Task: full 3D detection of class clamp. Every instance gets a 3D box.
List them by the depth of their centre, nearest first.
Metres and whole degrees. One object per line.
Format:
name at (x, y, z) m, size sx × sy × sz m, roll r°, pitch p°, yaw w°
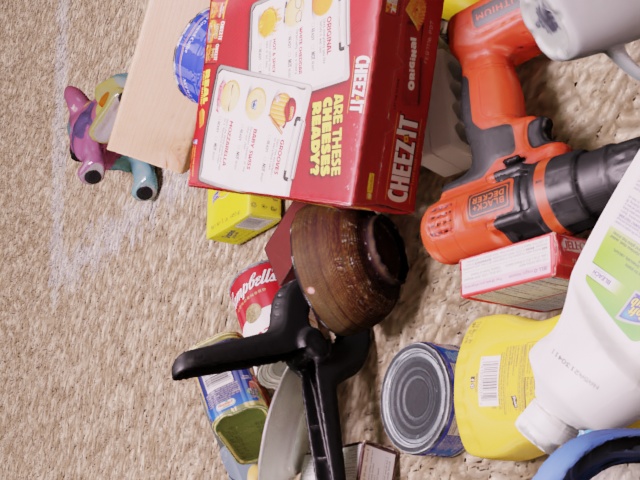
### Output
clamp at (-0.006, 0.100, 0.860) m, size 0.036 × 0.164 × 0.209 m, roll -40°, pitch 5°, yaw 43°

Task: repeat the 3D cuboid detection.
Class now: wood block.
wood block at (-0.157, -0.189, 1.185) m, size 0.090 × 0.091 × 0.206 m, roll -71°, pitch -1°, yaw -77°

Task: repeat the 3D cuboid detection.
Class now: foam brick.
foam brick at (-0.006, 0.001, 0.955) m, size 0.078 × 0.052 × 0.051 m, roll -56°, pitch 38°, yaw 31°

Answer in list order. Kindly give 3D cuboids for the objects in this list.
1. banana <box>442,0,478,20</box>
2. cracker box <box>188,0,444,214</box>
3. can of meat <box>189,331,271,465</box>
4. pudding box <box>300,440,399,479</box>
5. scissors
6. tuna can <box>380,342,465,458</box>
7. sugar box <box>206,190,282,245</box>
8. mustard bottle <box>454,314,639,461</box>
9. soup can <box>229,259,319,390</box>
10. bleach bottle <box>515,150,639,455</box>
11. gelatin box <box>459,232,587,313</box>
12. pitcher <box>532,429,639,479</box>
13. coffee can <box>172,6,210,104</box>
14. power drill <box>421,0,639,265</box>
banana at (0.085, -0.190, 0.887) m, size 0.198 × 0.037 × 0.069 m, roll -1°, pitch 101°, yaw 59°
cracker box at (-0.010, -0.110, 0.816) m, size 0.214 × 0.071 × 0.164 m, roll 9°, pitch 92°, yaw 50°
can of meat at (-0.076, 0.147, 0.983) m, size 0.057 × 0.102 × 0.084 m, roll -24°, pitch 51°, yaw -1°
pudding box at (0.015, 0.222, 0.851) m, size 0.090 × 0.039 × 0.113 m, roll -25°, pitch 48°, yaw 52°
scissors at (-0.077, 0.207, 1.043) m, size 0.096 × 0.016 × 0.202 m, roll -51°, pitch 41°, yaw 35°
tuna can at (0.082, 0.119, 0.799) m, size 0.086 × 0.033 × 0.086 m, roll -23°, pitch 62°, yaw 53°
sugar box at (-0.078, -0.092, 1.101) m, size 0.094 × 0.048 × 0.176 m, roll -27°, pitch 61°, yaw 52°
mustard bottle at (0.164, 0.087, 0.656) m, size 0.192 × 0.058 × 0.096 m, roll -17°, pitch 63°, yaw 55°
soup can at (-0.038, 0.077, 0.970) m, size 0.069 × 0.068 × 0.102 m, roll -55°, pitch 40°, yaw 34°
bleach bottle at (0.186, 0.005, 0.576) m, size 0.251 × 0.068 × 0.103 m, roll -55°, pitch 41°, yaw 8°
gelatin box at (0.146, 0.022, 0.689) m, size 0.089 × 0.073 × 0.030 m, roll -22°, pitch 62°, yaw 54°
pitcher at (0.128, 0.181, 0.514) m, size 0.145 × 0.242 × 0.149 m, roll -57°, pitch 32°, yaw 34°
coffee can at (-0.055, -0.151, 0.995) m, size 0.140 × 0.102 × 0.103 m, roll 32°, pitch 109°, yaw 38°
power drill at (0.146, -0.086, 0.710) m, size 0.185 × 0.057 × 0.187 m, roll -19°, pitch 56°, yaw 41°
